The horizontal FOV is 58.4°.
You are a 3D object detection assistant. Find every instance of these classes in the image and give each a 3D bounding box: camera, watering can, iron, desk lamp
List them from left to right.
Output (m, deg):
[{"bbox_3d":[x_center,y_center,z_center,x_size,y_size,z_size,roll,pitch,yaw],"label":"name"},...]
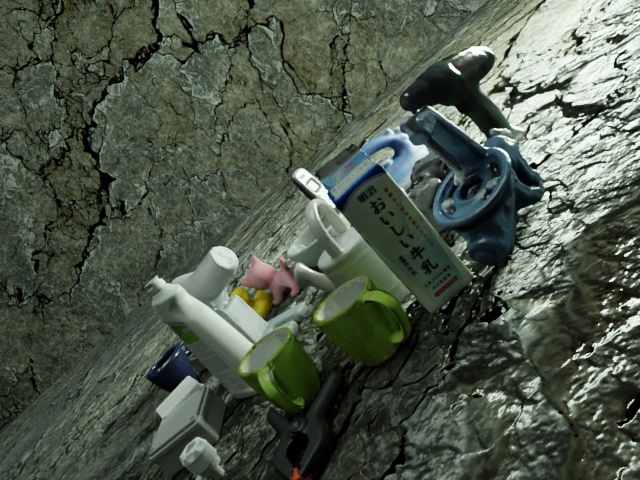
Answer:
[{"bbox_3d":[-0.169,0.122,1.088,0.203,0.214,0.118,-33,16,31],"label":"desk lamp"},{"bbox_3d":[0.038,0.024,0.855,0.173,0.194,0.101,-41,14,4],"label":"watering can"},{"bbox_3d":[0.146,-0.171,1.288,0.258,0.141,0.118,-44,14,-10],"label":"iron"},{"bbox_3d":[0.220,-0.103,0.952,0.136,0.101,0.143,-29,18,42],"label":"camera"}]

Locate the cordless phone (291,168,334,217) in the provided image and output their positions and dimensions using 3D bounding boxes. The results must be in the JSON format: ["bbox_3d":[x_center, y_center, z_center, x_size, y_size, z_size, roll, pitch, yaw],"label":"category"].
[{"bbox_3d":[0.022,-0.116,1.366,0.094,0.185,0.148,-30,17,39],"label":"cordless phone"}]

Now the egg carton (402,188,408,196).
[{"bbox_3d":[0.130,-0.051,1.107,0.107,0.069,0.150,-39,14,10],"label":"egg carton"}]

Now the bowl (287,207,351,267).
[{"bbox_3d":[0.012,0.004,1.254,0.167,0.075,0.167,-39,14,12],"label":"bowl"}]

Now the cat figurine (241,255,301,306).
[{"bbox_3d":[-0.108,0.079,1.260,0.127,0.118,0.067,-31,17,38],"label":"cat figurine"}]

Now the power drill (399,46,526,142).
[{"bbox_3d":[0.261,-0.233,1.011,0.230,0.208,0.075,-49,16,-29],"label":"power drill"}]

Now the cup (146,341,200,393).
[{"bbox_3d":[-0.292,0.276,1.204,0.091,0.095,0.118,-28,19,45],"label":"cup"}]

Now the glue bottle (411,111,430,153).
[{"bbox_3d":[0.218,-0.192,1.082,0.037,0.173,0.078,-29,19,42],"label":"glue bottle"}]

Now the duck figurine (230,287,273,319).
[{"bbox_3d":[-0.160,0.142,1.276,0.077,0.086,0.105,-27,20,47],"label":"duck figurine"}]

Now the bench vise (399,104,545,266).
[{"bbox_3d":[0.191,-0.098,0.757,0.121,0.220,0.207,-33,16,31],"label":"bench vise"}]
